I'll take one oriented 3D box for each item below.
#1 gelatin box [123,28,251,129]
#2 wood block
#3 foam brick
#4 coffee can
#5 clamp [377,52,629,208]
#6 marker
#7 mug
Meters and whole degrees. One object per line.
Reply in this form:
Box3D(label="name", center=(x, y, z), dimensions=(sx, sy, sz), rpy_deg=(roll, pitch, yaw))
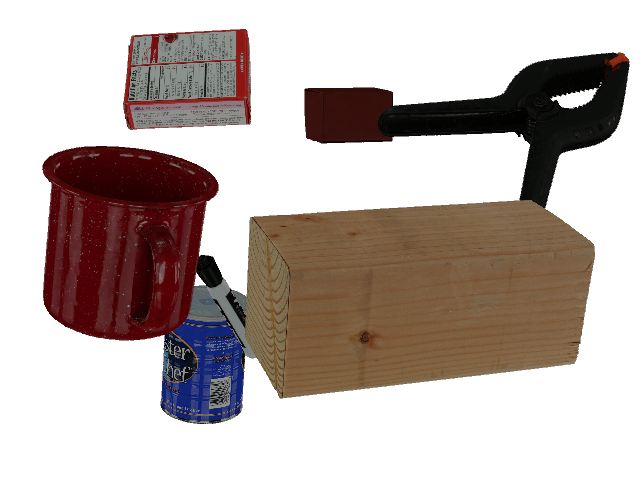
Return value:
Box3D(label="gelatin box", center=(-0.095, -0.116, 0.770), dimensions=(0.089, 0.073, 0.030), rpy_deg=(-3, -38, 0))
Box3D(label="wood block", center=(0.063, 0.034, 0.701), dimensions=(0.205, 0.091, 0.090), rpy_deg=(-4, 24, -18))
Box3D(label="foam brick", center=(0.028, -0.126, 1.071), dimensions=(0.078, 0.051, 0.053), rpy_deg=(-3, 14, -20))
Box3D(label="coffee can", center=(-0.141, 0.138, 1.304), dimensions=(0.103, 0.140, 0.103), rpy_deg=(5, 18, -2))
Box3D(label="clamp", center=(0.174, -0.088, 0.839), dimensions=(0.209, 0.036, 0.165), rpy_deg=(-25, 52, -19))
Box3D(label="marker", center=(-0.079, 0.057, 0.921), dimensions=(0.020, 0.020, 0.121), rpy_deg=(0, -44, 28))
Box3D(label="mug", center=(-0.101, 0.006, 0.570), dimensions=(0.093, 0.081, 0.117), rpy_deg=(-3, 24, -31))
